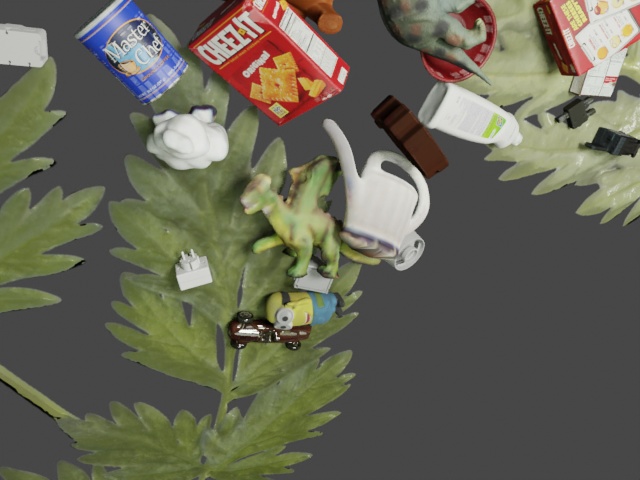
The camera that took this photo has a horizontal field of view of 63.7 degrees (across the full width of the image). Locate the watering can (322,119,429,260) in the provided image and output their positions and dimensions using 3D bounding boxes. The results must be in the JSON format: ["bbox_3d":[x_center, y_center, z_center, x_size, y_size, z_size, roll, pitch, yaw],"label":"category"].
[{"bbox_3d":[0.100,-0.086,1.045,0.345,0.104,0.226,24,82,-38],"label":"watering can"}]

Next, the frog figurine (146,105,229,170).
[{"bbox_3d":[-0.223,-0.163,0.879,0.137,0.162,0.120,7,118,-22],"label":"frog figurine"}]

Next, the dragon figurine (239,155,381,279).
[{"bbox_3d":[0.003,-0.054,1.065,0.411,0.124,0.239,1,113,-39],"label":"dragon figurine"}]
